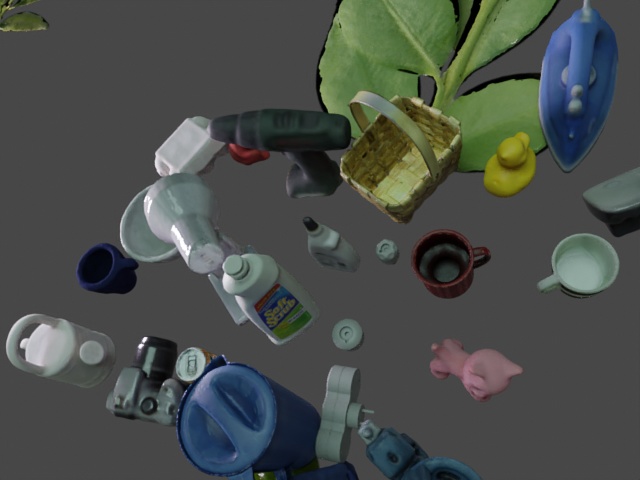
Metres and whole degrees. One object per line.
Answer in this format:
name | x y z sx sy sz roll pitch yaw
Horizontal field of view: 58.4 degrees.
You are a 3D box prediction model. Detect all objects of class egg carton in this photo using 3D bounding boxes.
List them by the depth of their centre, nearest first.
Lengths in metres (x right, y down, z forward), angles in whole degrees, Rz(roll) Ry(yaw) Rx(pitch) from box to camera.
egg carton | -0.253 -0.173 1.137 0.107 0.069 0.150 36 83 28

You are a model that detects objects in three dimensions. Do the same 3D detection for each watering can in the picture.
watering can | -0.440 0.184 0.974 0.172 0.194 0.101 -18 63 11

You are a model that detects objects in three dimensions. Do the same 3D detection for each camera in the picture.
camera | -0.273 0.232 0.949 0.142 0.101 0.137 2 68 20

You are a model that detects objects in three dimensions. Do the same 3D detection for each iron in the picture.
iron | 0.406 -0.251 0.900 0.118 0.142 0.258 6 70 22

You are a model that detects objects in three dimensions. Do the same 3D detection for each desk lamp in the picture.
desk lamp | -0.178 0.011 0.947 0.118 0.214 0.202 -38 61 0

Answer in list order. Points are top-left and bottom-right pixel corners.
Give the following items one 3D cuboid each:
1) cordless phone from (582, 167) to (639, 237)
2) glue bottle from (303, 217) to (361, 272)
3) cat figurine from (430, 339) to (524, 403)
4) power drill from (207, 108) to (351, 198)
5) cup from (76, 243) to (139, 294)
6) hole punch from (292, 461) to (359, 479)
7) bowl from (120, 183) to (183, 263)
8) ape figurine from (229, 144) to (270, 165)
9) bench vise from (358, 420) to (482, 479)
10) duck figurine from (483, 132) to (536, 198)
cordless phone | 0.451 -0.091 0.790 0.147 0.185 0.094 -26 61 7
glue bottle | 0.008 0.003 0.909 0.078 0.173 0.037 12 72 24
cat figurine | 0.212 0.176 0.794 0.127 0.118 0.067 24 77 27
power drill | -0.049 -0.151 0.976 0.229 0.209 0.075 -4 66 18
cup | -0.373 0.061 1.062 0.117 0.095 0.091 -9 65 15
hole punch | 0.010 0.370 0.795 0.101 0.091 0.108 -23 62 9
bowl | -0.285 -0.024 1.080 0.167 0.075 0.167 -7 65 16
ape figurine | -0.146 -0.190 1.094 0.076 0.092 0.078 -6 66 17
bench vise | 0.115 0.314 0.709 0.206 0.220 0.121 21 76 26
duck figurine | 0.302 -0.125 0.913 0.077 0.086 0.104 33 81 28
